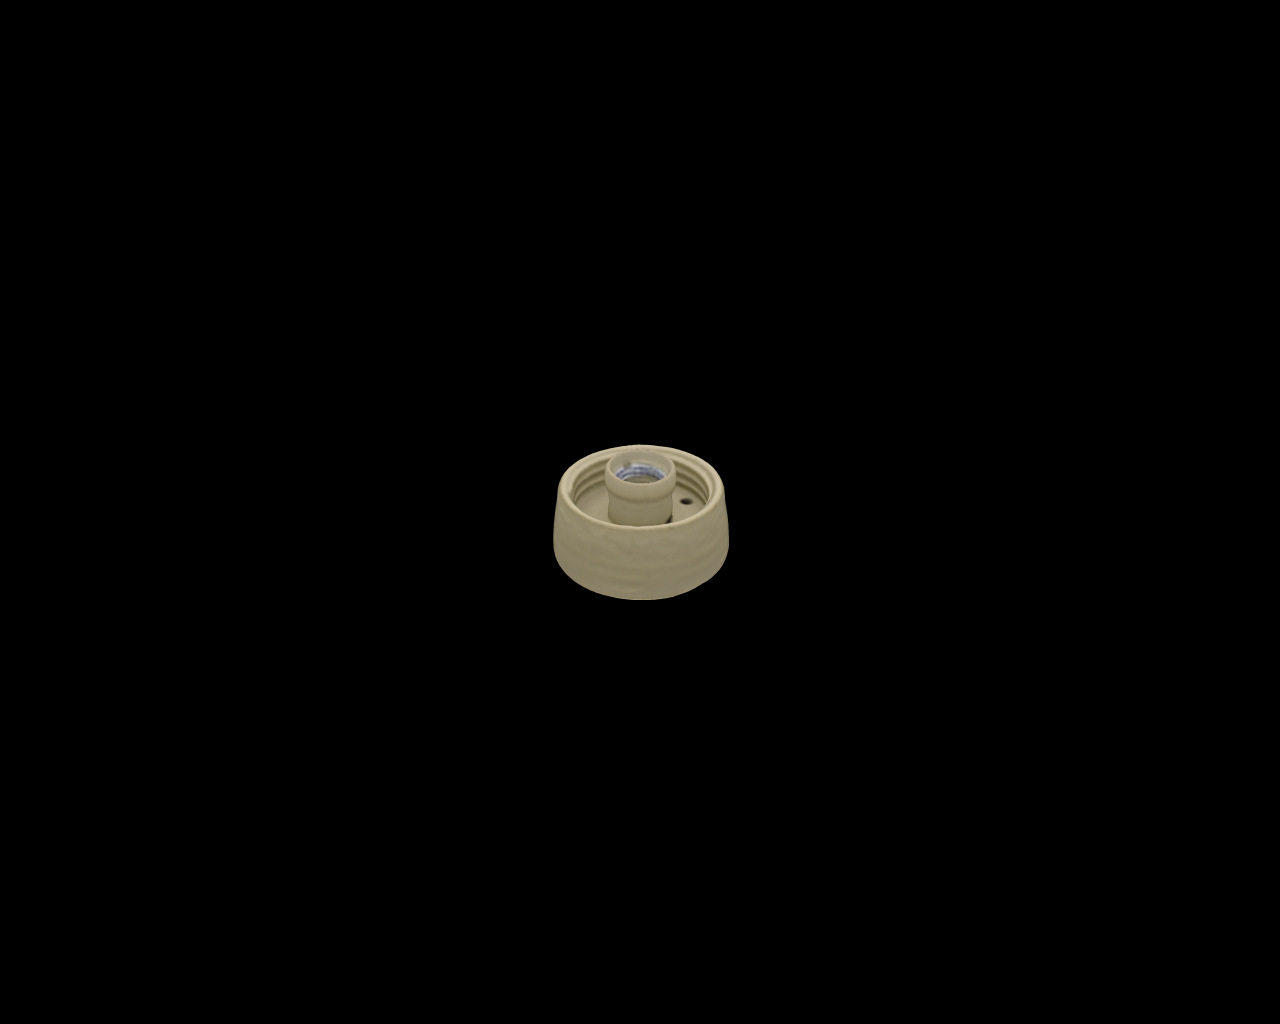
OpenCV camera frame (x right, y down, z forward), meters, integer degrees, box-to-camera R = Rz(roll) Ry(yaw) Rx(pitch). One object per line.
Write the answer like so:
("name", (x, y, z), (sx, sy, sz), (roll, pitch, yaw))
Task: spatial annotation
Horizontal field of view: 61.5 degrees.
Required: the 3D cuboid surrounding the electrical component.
("electrical component", (0.001, -0.003, 0.650), (0.108, 0.060, 0.108), (0, 33, 0))
